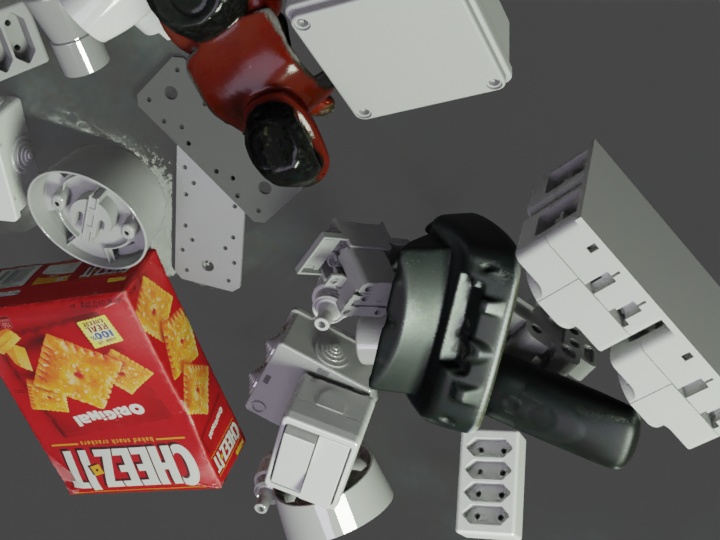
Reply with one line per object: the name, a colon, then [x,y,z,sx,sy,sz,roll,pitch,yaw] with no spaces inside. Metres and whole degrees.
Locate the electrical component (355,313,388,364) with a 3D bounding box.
electrical component: [0.032,0.054,0.834,0.078,0.040,0.040,0,123,18]

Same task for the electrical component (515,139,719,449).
electrical component: [0.186,0.019,0.721,0.060,0.105,0.186,-34,108,33]

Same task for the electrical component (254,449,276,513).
electrical component: [-0.078,0.188,0.947,0.035,0.061,0.035,9,125,12]

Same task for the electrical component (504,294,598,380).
electrical component: [0.127,0.062,0.799,0.078,0.058,0.057,34,123,-7]

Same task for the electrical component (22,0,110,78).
electrical component: [-0.204,-0.169,0.759,0.044,0.044,0.065,-4,126,20]

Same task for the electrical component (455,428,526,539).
electrical component: [0.111,0.178,0.879,0.047,0.083,0.075,-1,161,18]

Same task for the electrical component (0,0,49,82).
electrical component: [-0.282,-0.162,0.774,0.076,0.083,0.047,27,140,49]

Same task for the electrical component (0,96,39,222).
electrical component: [-0.303,-0.090,0.838,0.100,0.048,0.099,6,124,14]

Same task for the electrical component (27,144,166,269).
electrical component: [-0.201,-0.046,0.826,0.099,0.064,0.099,8,125,12]

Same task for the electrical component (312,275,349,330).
electrical component: [-0.021,0.024,0.817,0.035,0.061,0.035,9,125,12]

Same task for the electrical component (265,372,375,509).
electrical component: [-0.034,0.141,0.839,0.062,0.061,0.096,20,127,4]

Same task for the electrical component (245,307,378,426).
electrical component: [-0.037,0.092,0.877,0.100,0.048,0.099,28,127,-2]

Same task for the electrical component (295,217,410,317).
electrical component: [0.000,0.000,0.786,0.081,0.063,0.042,3,140,-38]

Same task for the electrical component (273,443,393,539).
electrical component: [-0.023,0.192,0.913,0.099,0.099,0.064,-11,113,24]

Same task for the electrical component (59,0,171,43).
electrical component: [-0.147,-0.185,0.723,0.077,0.043,0.079,-41,137,11]

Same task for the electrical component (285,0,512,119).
electrical component: [0.027,-0.153,0.662,0.109,0.056,0.108,-9,148,23]
